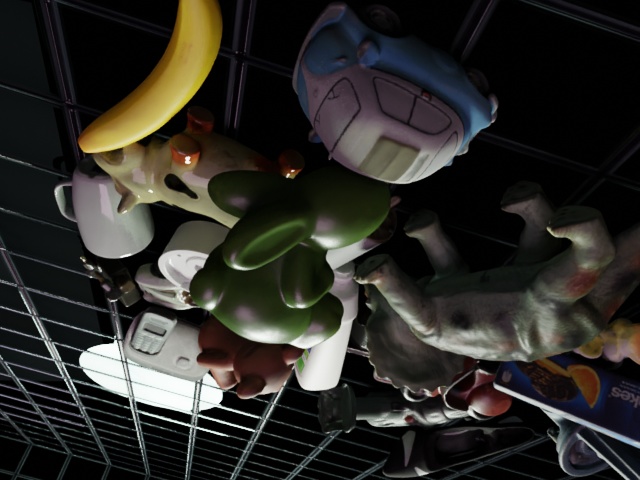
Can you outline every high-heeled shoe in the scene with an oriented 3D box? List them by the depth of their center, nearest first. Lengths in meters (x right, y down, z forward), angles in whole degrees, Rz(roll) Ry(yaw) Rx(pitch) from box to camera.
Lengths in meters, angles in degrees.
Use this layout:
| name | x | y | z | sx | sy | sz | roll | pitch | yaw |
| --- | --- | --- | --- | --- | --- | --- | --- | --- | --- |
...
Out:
| name | x | y | z | sx | sy | sz | roll | pitch | yaw |
| --- | --- | --- | --- | --- | --- | --- | --- | --- | --- |
| high-heeled shoe | 0.236 | 0.351 | 0.899 | 0.145 | 0.249 | 0.086 | -6 | 102 | 59 |

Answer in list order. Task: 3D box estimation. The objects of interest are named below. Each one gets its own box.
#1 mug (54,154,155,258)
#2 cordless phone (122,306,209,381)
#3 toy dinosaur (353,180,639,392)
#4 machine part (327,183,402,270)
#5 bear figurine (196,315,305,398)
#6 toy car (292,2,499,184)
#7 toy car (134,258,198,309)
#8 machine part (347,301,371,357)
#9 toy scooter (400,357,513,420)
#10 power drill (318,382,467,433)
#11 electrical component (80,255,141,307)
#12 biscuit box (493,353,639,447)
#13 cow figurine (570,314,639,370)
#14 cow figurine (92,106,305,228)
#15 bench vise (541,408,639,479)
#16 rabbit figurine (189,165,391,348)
| name | x | y | z | sx | sy | sz | roll | pitch | yaw |
| --- | --- | --- | --- | --- | --- | --- | --- | --- | --- |
| mug | -0.247 | -0.048 | 0.609 | 0.110 | 0.081 | 0.107 | 17 | 135 | 9 |
| cordless phone | -0.223 | 0.150 | 0.844 | 0.146 | 0.089 | 0.184 | 24 | 148 | -14 |
| toy dinosaur | 0.180 | 0.057 | 0.516 | 0.405 | 0.131 | 0.192 | -10 | 122 | 40 |
| machine part | -0.001 | -0.002 | 0.578 | 0.079 | 0.079 | 0.243 | 32 | 140 | -24 |
| bear figurine | -0.094 | 0.173 | 0.776 | 0.196 | 0.120 | 0.131 | 22 | 147 | 48 |
| toy car | 0.051 | -0.094 | 0.412 | 0.161 | 0.103 | 0.109 | 25 | 145 | -12 |
| toy car | -0.158 | 0.072 | 0.752 | 0.202 | 0.056 | 0.073 | 10 | 145 | 6 |
| machine part | 0.066 | 0.136 | 0.783 | 0.084 | 0.039 | 0.138 | 17 | 148 | 11 |
| toy scooter | 0.216 | 0.192 | 0.773 | 0.184 | 0.075 | 0.135 | 15 | 125 | -16 |
| power drill | 0.115 | 0.271 | 0.887 | 0.207 | 0.086 | 0.232 | 3 | 161 | -32 |
| electrical component | -0.295 | 0.055 | 0.756 | 0.102 | 0.045 | 0.078 | 35 | 145 | 37 |
| biscuit box | 0.297 | 0.170 | 0.582 | 0.203 | 0.063 | 0.059 | 19 | 168 | 22 |
| cow figurine | 0.288 | 0.101 | 0.604 | 0.168 | 0.068 | 0.098 | 21 | 166 | 19 |
| cow figurine | -0.128 | -0.063 | 0.538 | 0.195 | 0.085 | 0.127 | 21 | 138 | -12 |
| bench vise | 0.338 | 0.233 | 0.656 | 0.129 | 0.241 | 0.223 | -36 | 123 | 0 |
| rabbit figurine | -0.025 | -0.006 | 0.454 | 0.159 | 0.121 | 0.170 | 21 | 123 | -43 |
